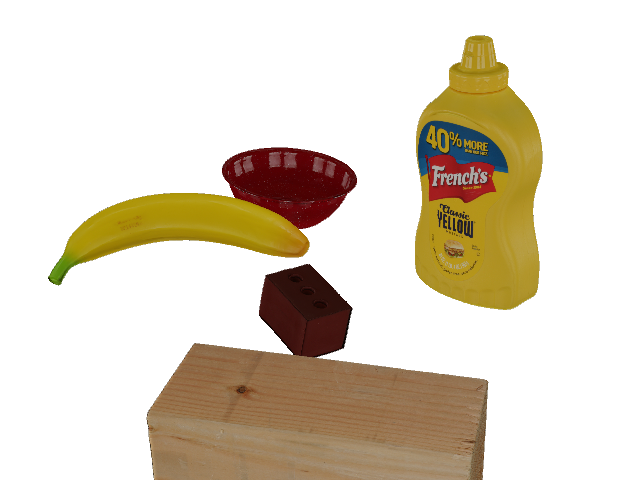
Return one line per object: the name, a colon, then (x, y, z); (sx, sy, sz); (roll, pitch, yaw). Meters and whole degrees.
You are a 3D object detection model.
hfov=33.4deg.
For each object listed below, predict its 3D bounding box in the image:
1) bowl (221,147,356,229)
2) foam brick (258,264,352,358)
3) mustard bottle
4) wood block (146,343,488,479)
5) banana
bowl: (-0.039, -0.057, 1.276); (0.162, 0.055, 0.162); (5, 26, -3)
foam brick: (-0.015, 0.067, 1.005); (0.052, 0.051, 0.078); (-15, 40, -31)
mustard bottle: (0.112, -0.051, 0.765); (0.058, 0.192, 0.096); (-23, 32, -38)
wood block: (0.001, 0.138, 0.707); (0.206, 0.090, 0.090); (6, 29, 14)
banana: (-0.109, -0.006, 0.821); (0.198, 0.069, 0.037); (-8, -23, 1)
